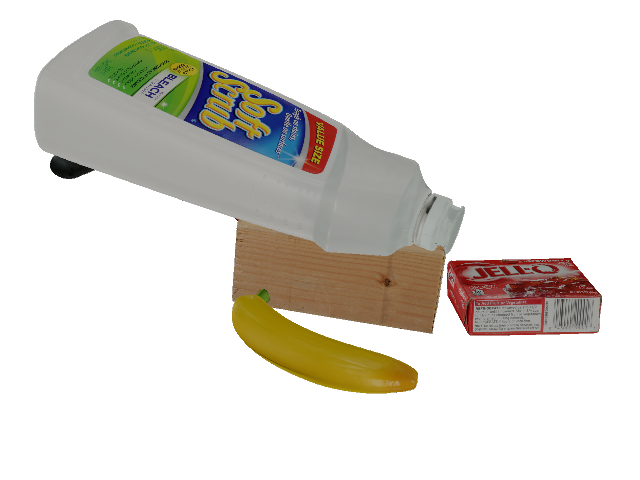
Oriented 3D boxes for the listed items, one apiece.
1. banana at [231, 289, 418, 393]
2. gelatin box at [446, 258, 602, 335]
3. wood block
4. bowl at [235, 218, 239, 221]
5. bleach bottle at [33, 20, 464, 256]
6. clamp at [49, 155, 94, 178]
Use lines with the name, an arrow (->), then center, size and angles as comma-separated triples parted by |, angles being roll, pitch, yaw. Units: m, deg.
banana -> -0.013, 0.079, 0.844 | 0.069, 0.037, 0.198 | -25, 35, -33
gelatin box -> 0.134, 0.036, 0.714 | 0.089, 0.030, 0.073 | -1, 18, -3
wood block -> 0.022, 0.023, 1.092 | 0.206, 0.091, 0.090 | 9, 22, 8
bowl -> -0.059, -0.055, 1.291 | 0.162, 0.055, 0.162 | 4, 26, -2
bleach bottle -> -0.036, -0.053, 0.621 | 0.251, 0.068, 0.102 | 21, 37, 14
clamp -> -0.131, -0.108, 0.851 | 0.171, 0.120, 0.039 | -7, -30, -7
